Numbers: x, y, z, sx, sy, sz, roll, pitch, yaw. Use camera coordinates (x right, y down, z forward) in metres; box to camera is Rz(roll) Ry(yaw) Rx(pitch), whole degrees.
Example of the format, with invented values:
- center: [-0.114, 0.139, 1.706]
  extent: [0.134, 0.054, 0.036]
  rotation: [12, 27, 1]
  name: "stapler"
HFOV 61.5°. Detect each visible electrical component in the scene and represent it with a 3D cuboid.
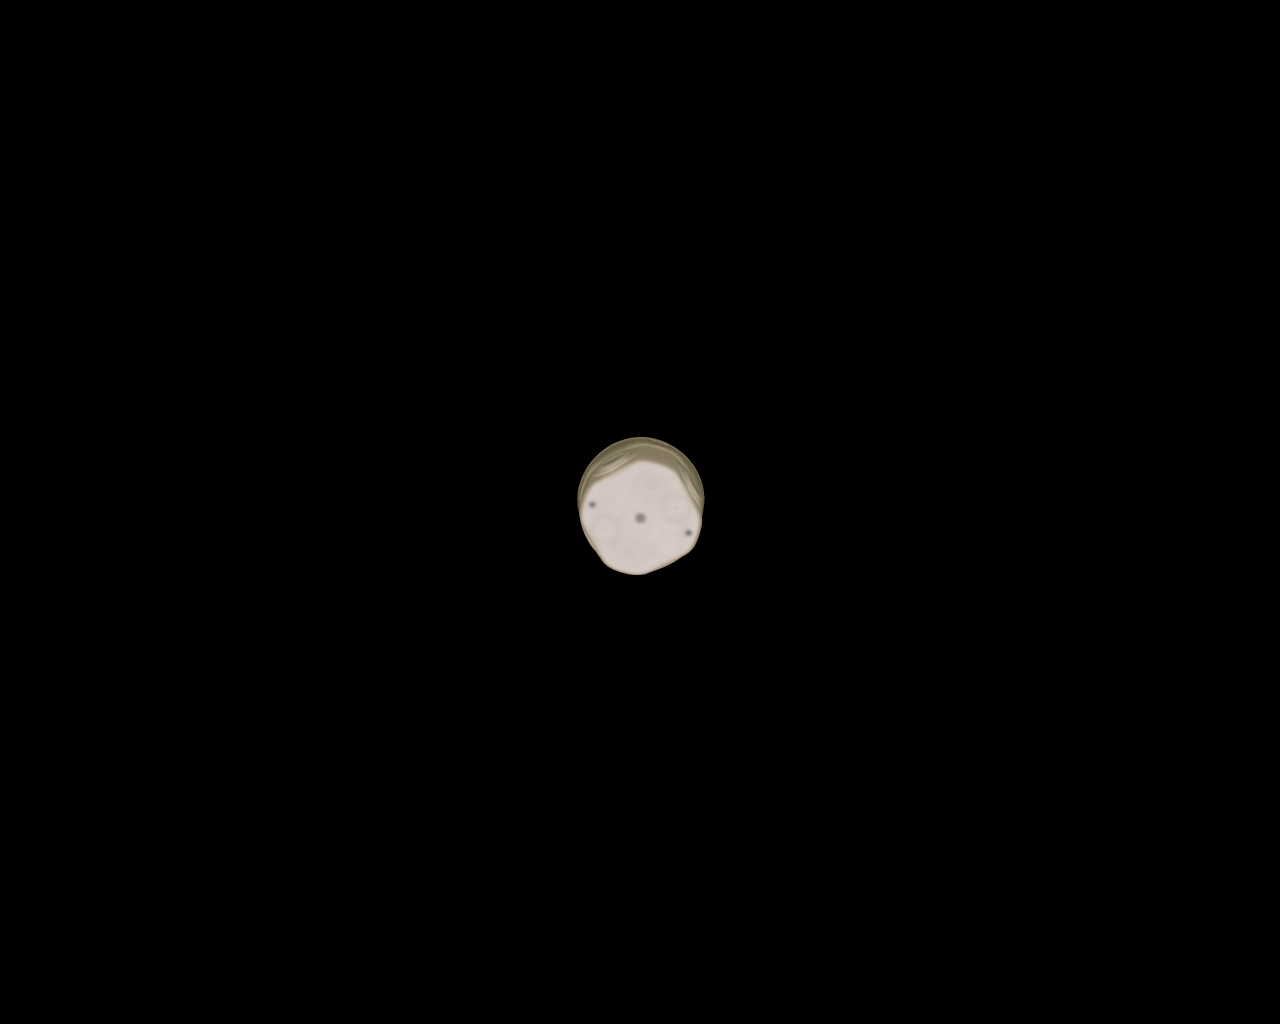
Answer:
- center: [0.001, -0.003, 0.650]
  extent: [0.080, 0.080, 0.051]
  rotation: [0, 16, 0]
  name: "electrical component"
